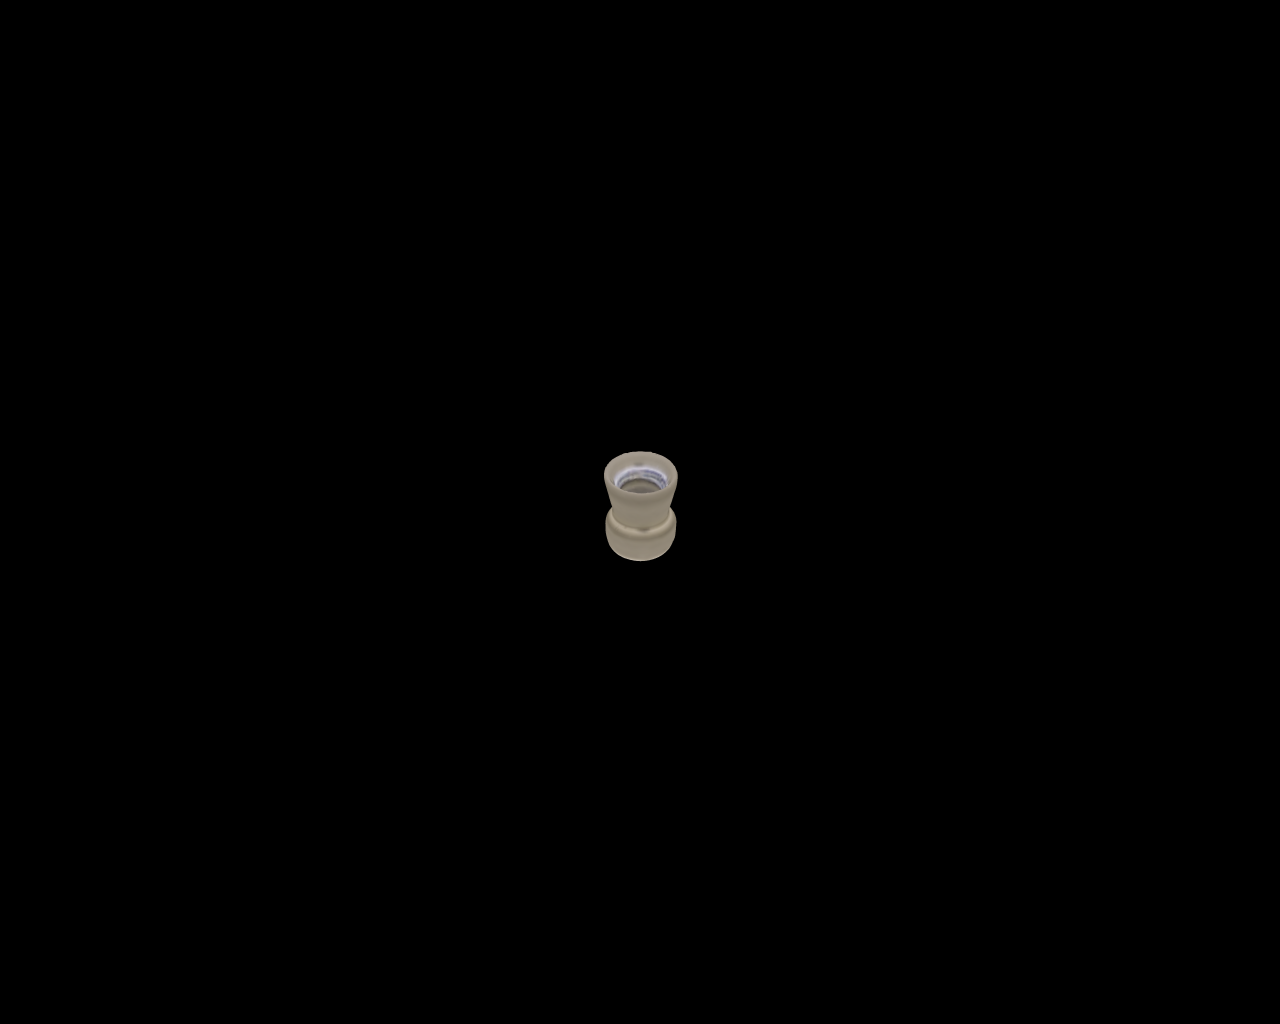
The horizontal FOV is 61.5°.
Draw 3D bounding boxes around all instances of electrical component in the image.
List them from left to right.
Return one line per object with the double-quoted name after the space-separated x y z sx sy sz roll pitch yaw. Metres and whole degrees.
0.001 -0.003 0.650 0.045 0.055 0.045 0 39 0 "electrical component"
